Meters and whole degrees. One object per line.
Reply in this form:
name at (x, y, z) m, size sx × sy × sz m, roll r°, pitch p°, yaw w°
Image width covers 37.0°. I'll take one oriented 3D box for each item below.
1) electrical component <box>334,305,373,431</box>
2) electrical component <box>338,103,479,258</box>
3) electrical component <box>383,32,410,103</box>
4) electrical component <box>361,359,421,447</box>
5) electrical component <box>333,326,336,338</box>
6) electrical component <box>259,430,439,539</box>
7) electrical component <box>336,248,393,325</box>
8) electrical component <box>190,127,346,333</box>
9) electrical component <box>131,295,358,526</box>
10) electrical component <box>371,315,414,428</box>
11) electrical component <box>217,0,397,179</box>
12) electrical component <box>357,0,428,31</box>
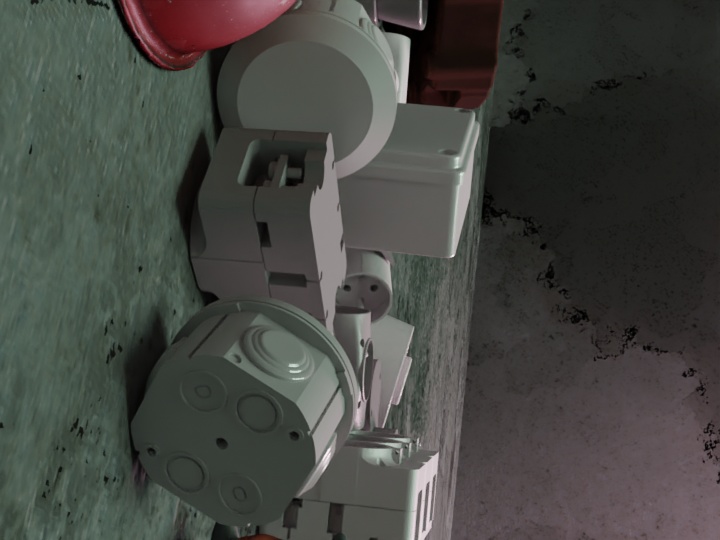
electrical component at (-0.013, 0.062, 0.721) m, size 0.079 × 0.044 × 0.077 m, roll -26°, pitch 120°, yaw -80°
electrical component at (0.007, -0.054, 0.593) m, size 0.108 × 0.109 × 0.056 m, roll -65°, pitch 160°, yaw -66°
electrical component at (0.011, -0.134, 0.782) m, size 0.079 × 0.043 × 0.077 m, roll 4°, pitch 91°, yaw -81°
electrical component at (0.008, 0.134, 0.794) m, size 0.052 × 0.074 × 0.138 m, roll -32°, pitch 126°, yaw -79°
electrical component at (-0.030, 0.050, 0.631) m, size 0.040 × 0.040 × 0.046 m, roll -70°, pitch 156°, yaw -60°
electrical component at (-0.002, 0.138, 0.684) m, size 0.150 × 0.089 × 0.061 m, roll 32°, pitch 63°, yaw -80°
electrical component at (0.000, 0.000, 0.770) m, size 0.081 × 0.043 × 0.043 m, roll -92°, pitch -179°, yaw -60°
electrical component at (-0.041, -0.015, 0.480) m, size 0.089 × 0.056 × 0.050 m, roll 84°, pitch 14°, yaw -48°
electrical component at (-0.045, 0.055, 0.418) m, size 0.051 × 0.080 × 0.080 m, roll -55°, pitch 149°, yaw -62°
electrical component at (0.006, 0.079, 0.868) m, size 0.099 × 0.064 × 0.099 m, roll 17°, pitch 90°, yaw -86°
electrical component at (-0.022, -0.085, 0.493) m, size 0.051 × 0.080 × 0.080 m, roll -82°, pitch 172°, yaw -58°
electrical component at (0.019, -0.196, 0.772) m, size 0.045 × 0.055 × 0.045 m, roll 4°, pitch 90°, yaw -81°
